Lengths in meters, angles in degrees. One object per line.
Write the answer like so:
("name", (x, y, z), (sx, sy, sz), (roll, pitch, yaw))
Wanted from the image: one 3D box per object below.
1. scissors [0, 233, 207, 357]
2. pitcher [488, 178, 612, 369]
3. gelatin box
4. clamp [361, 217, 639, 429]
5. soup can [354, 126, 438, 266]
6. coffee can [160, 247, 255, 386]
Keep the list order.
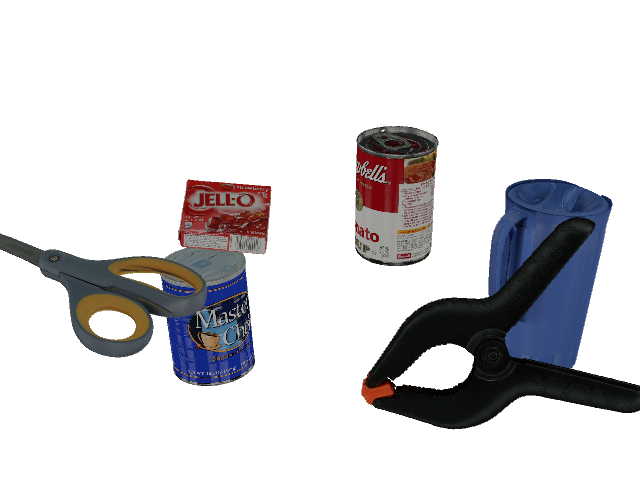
("scissors", (-0.174, 0.029, 0.694), (0.202, 0.016, 0.096), (9, 38, 12))
("pitcher", (0.286, 0.051, 1.387), (0.149, 0.243, 0.145), (5, 23, 4))
("gelatin box", (-0.097, -0.025, 1.089), (0.089, 0.073, 0.030), (5, -43, -3))
("clamp", (0.112, 0.074, 0.644), (0.171, 0.120, 0.039), (-28, -8, 8))
("soup can", (0.063, -0.038, 0.904), (0.068, 0.102, 0.068), (0, 26, 0))
("coffee can", (-0.135, 0.089, 1.289), (0.103, 0.140, 0.103), (-3, 25, 1))
